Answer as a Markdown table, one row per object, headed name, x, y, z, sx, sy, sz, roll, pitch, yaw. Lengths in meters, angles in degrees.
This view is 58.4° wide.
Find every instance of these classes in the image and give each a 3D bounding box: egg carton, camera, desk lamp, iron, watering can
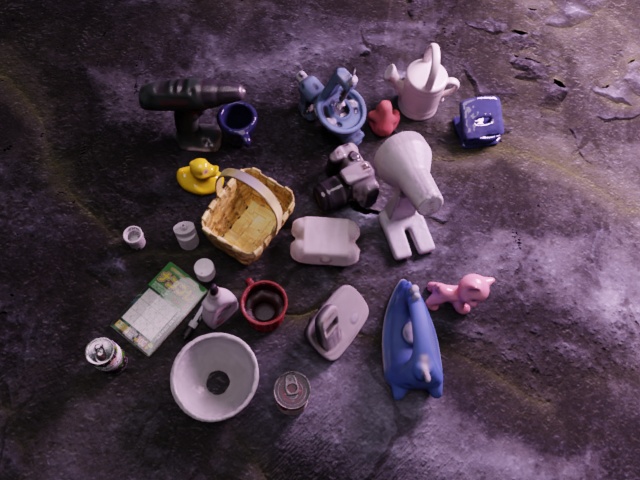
| name | x | y | z | sx | sy | sz | roll | pitch | yaw |
| --- | --- | --- | --- | --- | --- | --- | --- | --- | --- |
| egg carton | 0.011 | 0.004 | 1.238 | 0.150 | 0.069 | 0.107 | 2 | 66 | -3 |
| camera | 0.048 | -0.135 | 1.285 | 0.137 | 0.101 | 0.143 | -26 | 70 | -14 |
| desk lamp | 0.192 | -0.094 | 1.215 | 0.118 | 0.213 | 0.203 | -15 | 68 | -10 |
| iron | 0.186 | 0.178 | 1.134 | 0.118 | 0.141 | 0.258 | -2 | 66 | -4 |
| watering can | 0.242 | -0.378 | 1.354 | 0.173 | 0.194 | 0.101 | -15 | 68 | -10 |

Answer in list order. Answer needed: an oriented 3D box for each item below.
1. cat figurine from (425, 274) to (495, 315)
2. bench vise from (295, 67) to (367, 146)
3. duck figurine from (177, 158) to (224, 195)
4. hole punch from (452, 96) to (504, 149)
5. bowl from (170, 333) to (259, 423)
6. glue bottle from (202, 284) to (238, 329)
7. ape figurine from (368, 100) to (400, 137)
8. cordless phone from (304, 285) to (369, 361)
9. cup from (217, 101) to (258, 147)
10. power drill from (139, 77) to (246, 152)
| name | x | y | z | sx | sy | sz | roll | pitch | yaw |
| --- | --- | --- | --- | --- | --- | --- | --- | --- | --- |
| cat figurine | 0.292 | 0.105 | 1.186 | 0.128 | 0.118 | 0.067 | 5 | 66 | -1 |
| bench vise | 0.017 | -0.323 | 1.301 | 0.207 | 0.220 | 0.121 | 26 | 67 | 8 |
| duck figurine | -0.270 | -0.151 | 1.279 | 0.104 | 0.086 | 0.077 | 6 | 66 | -1 |
| hole punch | 0.387 | -0.284 | 1.379 | 0.109 | 0.091 | 0.101 | -10 | 67 | -8 |
| bowl | -0.199 | 0.268 | 1.105 | 0.167 | 0.075 | 0.167 | 2 | 66 | -3 |
| glue bottle | -0.200 | 0.120 | 1.116 | 0.037 | 0.173 | 0.078 | 39 | 70 | 13 |
| ape figurine | 0.153 | -0.298 | 1.369 | 0.078 | 0.092 | 0.076 | 12 | 66 | 2 |
| cordless phone | 0.036 | 0.146 | 1.114 | 0.094 | 0.185 | 0.148 | 32 | 68 | 11 |
| cup | -0.183 | -0.249 | 1.323 | 0.092 | 0.095 | 0.117 | -21 | 69 | -12 |
| power drill | -0.273 | -0.283 | 1.270 | 0.229 | 0.208 | 0.075 | 4 | 66 | -2 |
